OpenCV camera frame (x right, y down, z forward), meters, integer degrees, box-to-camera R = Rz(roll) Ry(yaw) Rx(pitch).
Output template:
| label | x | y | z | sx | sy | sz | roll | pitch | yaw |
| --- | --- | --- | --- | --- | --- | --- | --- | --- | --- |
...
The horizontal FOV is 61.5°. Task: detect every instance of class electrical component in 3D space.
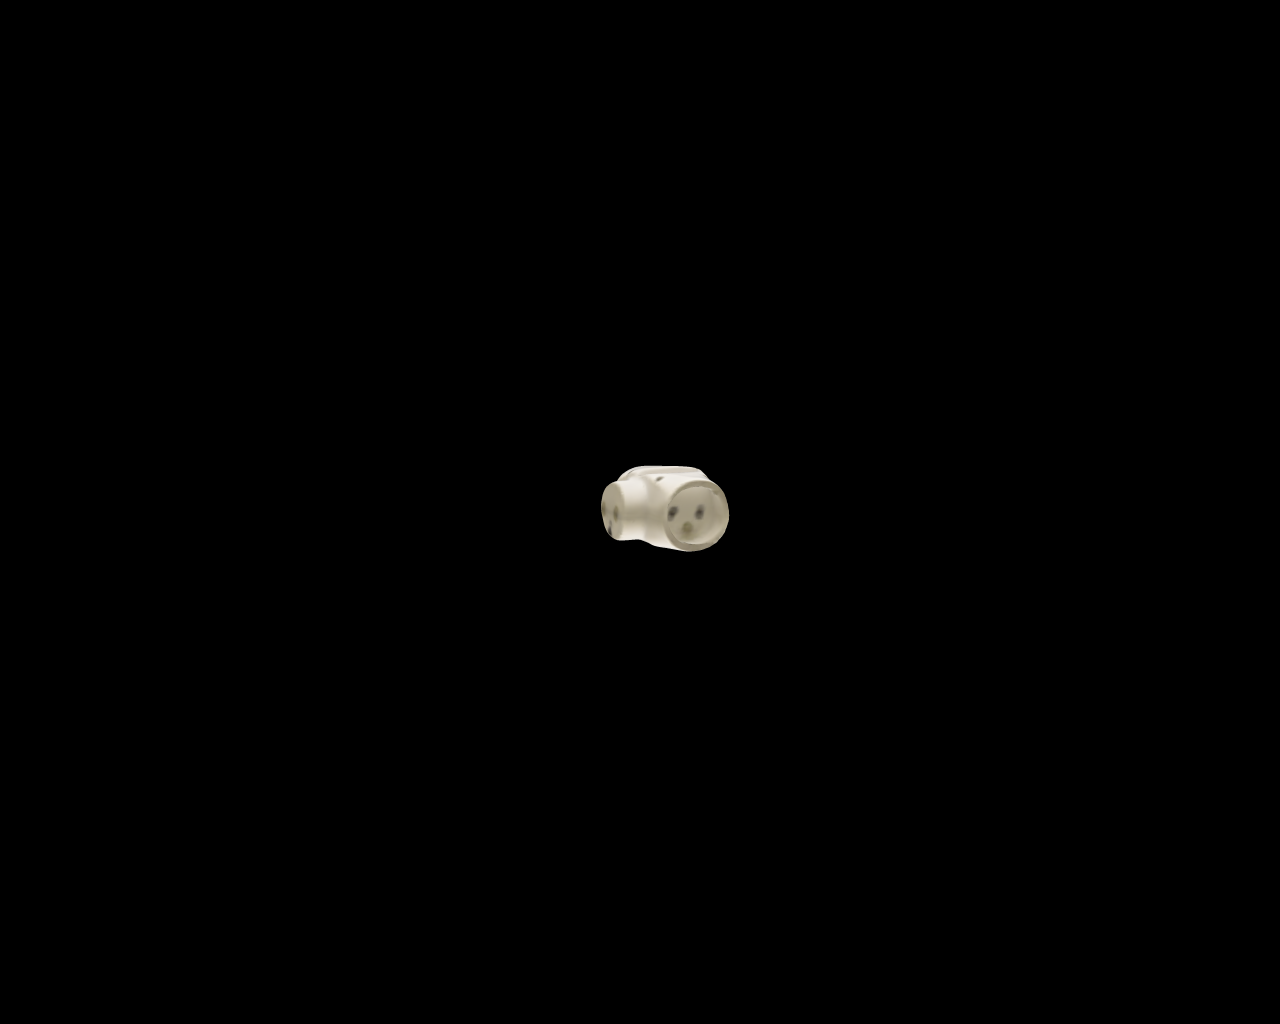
| label | x | y | z | sx | sy | sz | roll | pitch | yaw |
| --- | --- | --- | --- | --- | --- | --- | --- | --- | --- |
| electrical component | 0.001 | -0.003 | 0.650 | 0.079 | 0.043 | 0.077 | -4 | 10 | -23 |
